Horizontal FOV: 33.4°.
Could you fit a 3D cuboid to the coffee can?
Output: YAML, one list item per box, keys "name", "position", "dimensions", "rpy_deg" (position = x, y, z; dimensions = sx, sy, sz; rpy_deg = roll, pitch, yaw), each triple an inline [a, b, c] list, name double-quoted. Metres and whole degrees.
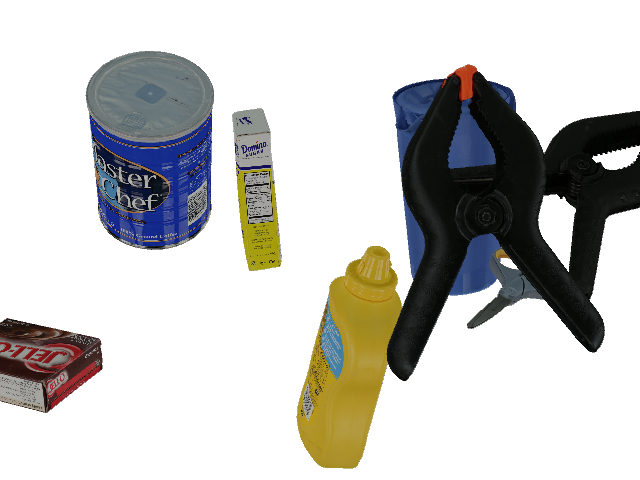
- name: "coffee can"
  position: [-0.143, -0.075, 0.913]
  dimensions: [0.102, 0.103, 0.140]
  rpy_deg: [0, -40, -7]

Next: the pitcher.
- name: "pitcher"
  position: [0.165, -0.067, 1.266]
  dimensions: [0.149, 0.243, 0.145]
  rpy_deg: [-3, 25, 3]

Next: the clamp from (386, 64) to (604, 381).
- name: "clamp"
  position: [0.078, -0.005, 0.583]
  dimensions: [0.120, 0.171, 0.039]
  rpy_deg: [-17, 1, -10]

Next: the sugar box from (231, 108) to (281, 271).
- name: "sugar box"
  position: [-0.078, -0.062, 1.291]
  dimensions: [0.048, 0.176, 0.093]
  rpy_deg: [-9, 25, -5]

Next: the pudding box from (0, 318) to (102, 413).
- name: "pudding box"
  position: [-0.274, 0.115, 0.993]
  dimensions: [0.114, 0.039, 0.089]
  rpy_deg: [7, 22, 22]

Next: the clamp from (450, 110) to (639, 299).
- name: "clamp"
  position: [0.202, -0.037, 0.816]
  dimensions: [0.209, 0.036, 0.165]
  rpy_deg: [-26, 51, -20]

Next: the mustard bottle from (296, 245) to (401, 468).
- name: "mustard bottle"
  position: [0.026, 0.087, 0.866]
  dimensions: [0.058, 0.192, 0.096]
  rpy_deg: [5, 33, -12]

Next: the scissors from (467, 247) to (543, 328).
- name: "scissors"
  position: [0.182, 0.045, 1.093]
  dimensions: [0.201, 0.016, 0.096]
  rpy_deg: [-11, 37, -43]
